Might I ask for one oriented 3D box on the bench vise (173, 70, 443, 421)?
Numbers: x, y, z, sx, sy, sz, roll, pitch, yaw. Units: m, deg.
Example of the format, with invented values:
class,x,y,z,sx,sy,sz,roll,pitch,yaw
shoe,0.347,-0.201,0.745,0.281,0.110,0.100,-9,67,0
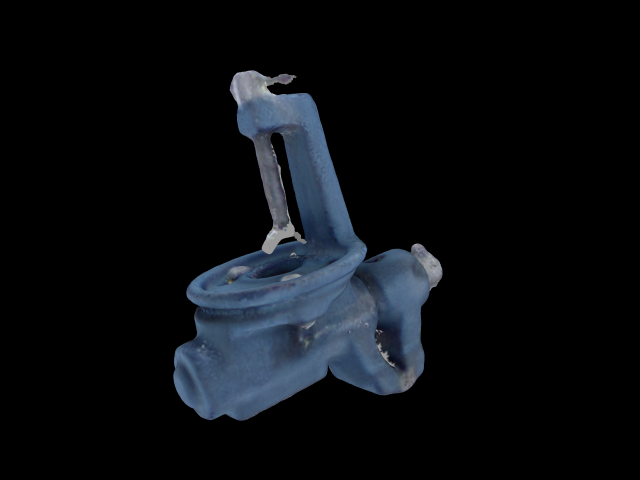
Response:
class,x,y,z,sx,sy,sz,roll,pitch,yaw
bench vise,-0.006,0.001,0.407,0.121,0.220,0.208,1,2,38
